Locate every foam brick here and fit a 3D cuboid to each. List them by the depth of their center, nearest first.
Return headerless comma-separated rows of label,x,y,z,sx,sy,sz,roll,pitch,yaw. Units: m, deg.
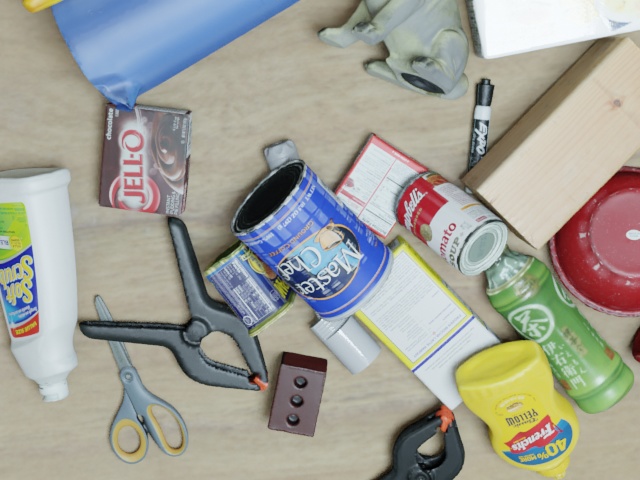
foam brick,-0.024,0.169,1.171,0.053,0.051,0.078,11,102,0

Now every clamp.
clamp,-0.146,0.101,1.166,0.164,0.036,0.210,-42,100,6
clamp,0.120,0.265,1.186,0.120,0.039,0.172,25,115,-11

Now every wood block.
wood block,0.252,-0.098,1.077,0.091,0.090,0.206,44,95,-9

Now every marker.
marker,0.169,-0.109,1.124,0.020,0.020,0.121,5,102,1

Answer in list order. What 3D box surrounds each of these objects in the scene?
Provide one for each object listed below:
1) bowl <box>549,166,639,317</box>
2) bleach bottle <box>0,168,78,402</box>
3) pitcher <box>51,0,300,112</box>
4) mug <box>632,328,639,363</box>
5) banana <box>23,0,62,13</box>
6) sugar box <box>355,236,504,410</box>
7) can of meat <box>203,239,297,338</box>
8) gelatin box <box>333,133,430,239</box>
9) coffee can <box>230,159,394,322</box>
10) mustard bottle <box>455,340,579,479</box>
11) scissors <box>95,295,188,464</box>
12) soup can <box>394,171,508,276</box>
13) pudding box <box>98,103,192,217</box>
bowl,0.319,-0.003,1.096,0.162,0.055,0.162,-1,81,7
bleach bottle,-0.298,0.051,1.139,0.103,0.067,0.251,1,105,33
pitcher,-0.138,-0.249,1.059,0.243,0.145,0.149,-27,112,3
mug,0.392,0.103,1.133,0.081,0.093,0.117,32,70,0
banana,-0.185,-0.268,0.986,0.198,0.069,0.037,-22,122,6
sugar box,0.115,0.090,1.154,0.093,0.048,0.176,-42,101,9
can of meat,-0.073,0.045,1.122,0.057,0.102,0.084,-37,96,9
gelatin box,0.062,-0.057,1.133,0.073,0.030,0.089,32,101,-6
coffee can,-0.007,0.001,1.094,0.103,0.103,0.140,-42,112,9
mustard bottle,0.224,0.194,1.146,0.096,0.058,0.191,-24,124,14
scissors,-0.225,0.168,1.195,0.096,0.016,0.201,-34,98,8
soup can,0.134,-0.017,1.094,0.068,0.102,0.068,-24,136,-27
pudding box,-0.183,-0.086,1.129,0.090,0.039,0.113,7,102,0
